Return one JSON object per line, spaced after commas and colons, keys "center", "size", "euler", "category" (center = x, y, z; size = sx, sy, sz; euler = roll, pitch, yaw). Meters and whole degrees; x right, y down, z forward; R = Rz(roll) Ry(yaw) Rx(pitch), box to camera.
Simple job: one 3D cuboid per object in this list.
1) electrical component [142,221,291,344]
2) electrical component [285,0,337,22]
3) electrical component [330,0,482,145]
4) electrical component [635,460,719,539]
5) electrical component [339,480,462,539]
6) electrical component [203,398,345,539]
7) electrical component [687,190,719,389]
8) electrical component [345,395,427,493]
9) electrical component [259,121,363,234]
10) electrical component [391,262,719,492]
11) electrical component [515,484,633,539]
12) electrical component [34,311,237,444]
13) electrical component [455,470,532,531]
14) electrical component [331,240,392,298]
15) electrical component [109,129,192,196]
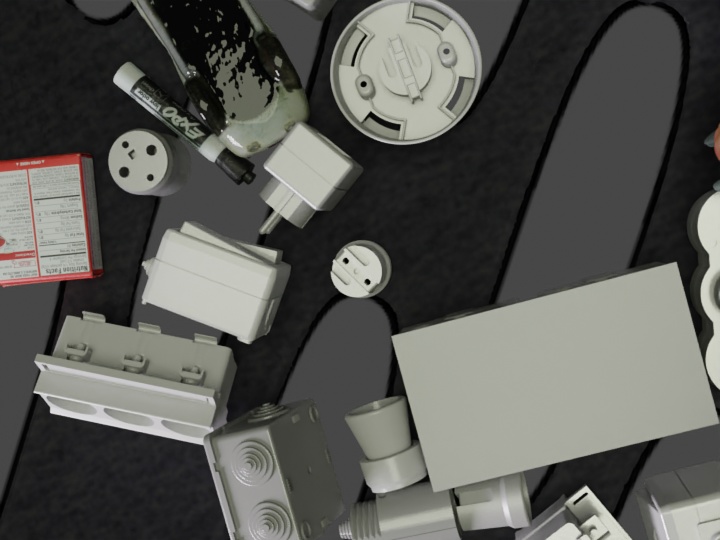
{"center": [-0.102, 0.003, 0.736], "size": [0.096, 0.062, 0.061], "euler": [20, 95, 5], "category": "electrical component"}
{"center": [-0.028, -0.225, 0.718], "size": [0.062, 0.061, 0.096], "euler": [36, 96, 3], "category": "electrical component"}
{"center": [0.031, -0.131, 0.715], "size": [0.099, 0.064, 0.099], "euler": [0, 93, 6], "category": "electrical component"}
{"center": [0.218, 0.168, 0.693], "size": [0.061, 0.096, 0.061], "euler": [-16, 91, 8], "category": "electrical component"}
{"center": [0.026, 0.172, 0.740], "size": [0.081, 0.043, 0.043], "euler": [-13, 91, 7], "category": "electrical component"}
{"center": [-0.054, 0.138, 0.720], "size": [0.048, 0.100, 0.099], "euler": [-15, 91, 19], "category": "electrical component"}
{"center": [0.247, 0.015, 0.694], "size": [0.052, 0.074, 0.138], "euler": [-4, 92, 6], "category": "electrical component"}
{"center": [0.019, 0.119, 0.738], "size": [0.045, 0.045, 0.055], "euler": [-18, 91, 7], "category": "electrical component"}
{"center": [-0.042, -0.054, 0.725], "size": [0.047, 0.066, 0.076], "euler": [39, 96, 3], "category": "electrical component"}
{"center": [0.126, 0.068, 0.716], "size": [0.186, 0.060, 0.105], "euler": [-15, 91, 7], "category": "electrical component"}
{"center": [0.161, 0.218, 0.718], "size": [0.079, 0.063, 0.121], "euler": [-40, 88, 6], "category": "electrical component"}
{"center": [-0.151, 0.074, 0.741], "size": [0.121, 0.078, 0.063], "euler": [11, 64, 6], "category": "electrical component"}
{"center": [0.091, 0.158, 0.735], "size": [0.046, 0.040, 0.040], "euler": [-11, 91, 12], "category": "electrical component"}
{"center": [0.000, 0.000, 0.733], "size": [0.040, 0.046, 0.040], "euler": [0, 93, 6], "category": "electrical component"}
{"center": [-0.145, -0.073, 0.741], "size": [0.045, 0.055, 0.045], "euler": [0, 93, 6], "category": "electrical component"}
